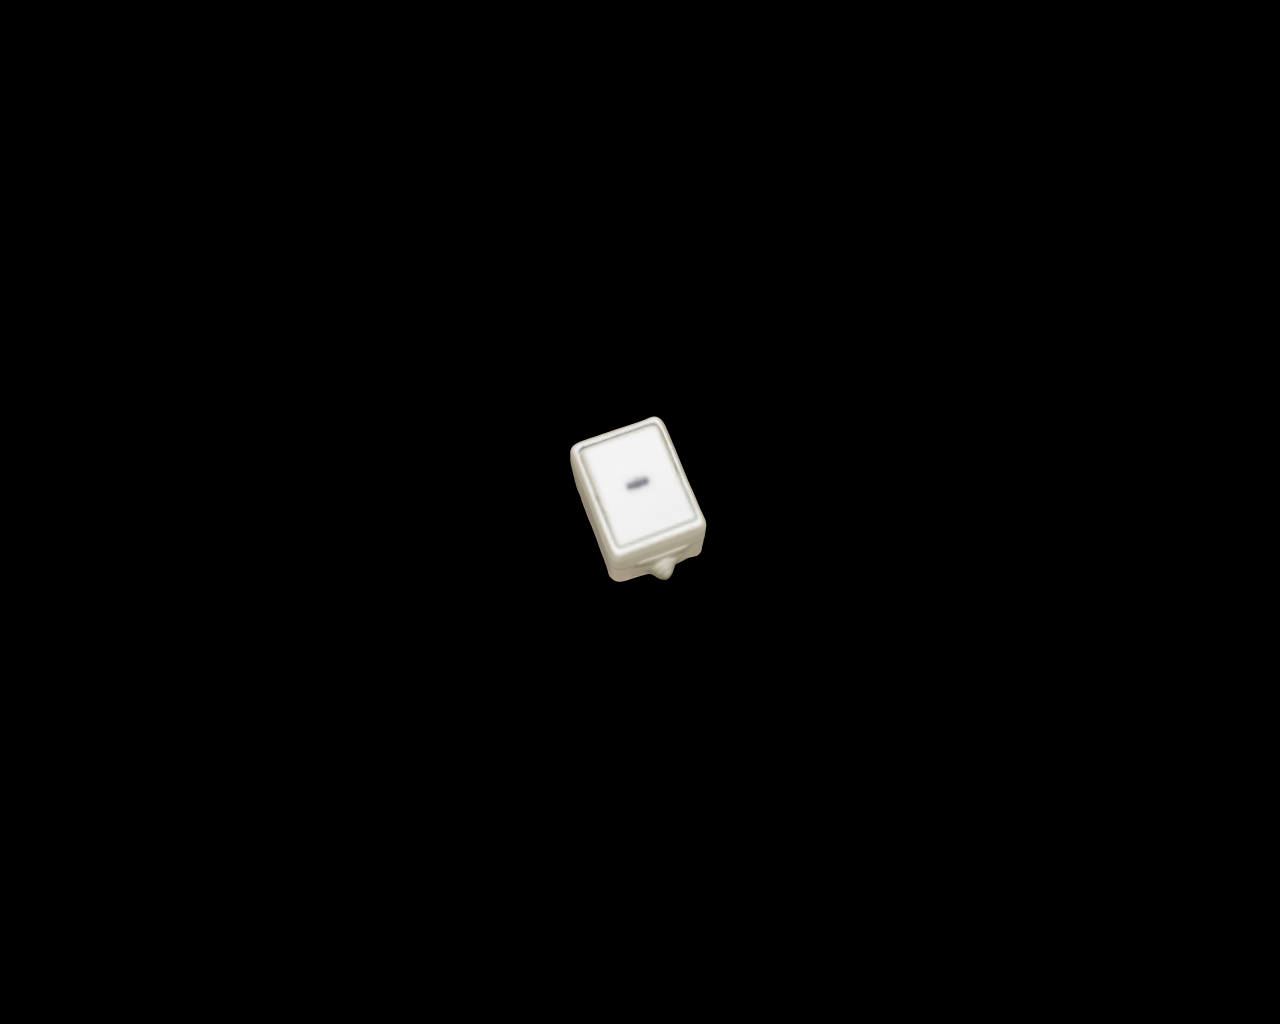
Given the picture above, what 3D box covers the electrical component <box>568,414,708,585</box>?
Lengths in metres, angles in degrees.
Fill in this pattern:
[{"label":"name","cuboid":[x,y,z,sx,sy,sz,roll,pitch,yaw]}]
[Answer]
[{"label":"electrical component","cuboid":[0.001,-0.003,0.650,0.062,0.096,0.061,-19,-19,-7]}]
